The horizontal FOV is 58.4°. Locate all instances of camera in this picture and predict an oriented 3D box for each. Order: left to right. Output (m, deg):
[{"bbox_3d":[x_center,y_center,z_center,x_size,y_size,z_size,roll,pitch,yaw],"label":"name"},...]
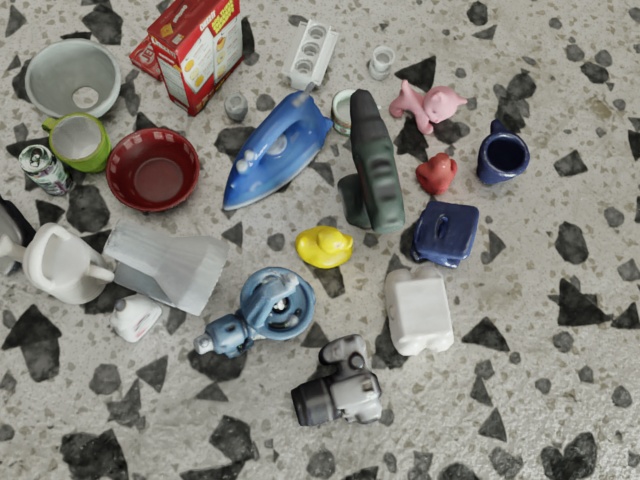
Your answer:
[{"bbox_3d":[0.021,0.235,0.921,0.137,0.101,0.143,-14,75,-9],"label":"camera"}]

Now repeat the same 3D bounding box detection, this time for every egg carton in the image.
[{"bbox_3d":[0.168,0.121,0.984,0.107,0.069,0.150,-7,74,-6],"label":"egg carton"}]

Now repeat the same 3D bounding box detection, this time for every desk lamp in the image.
[{"bbox_3d":[-0.241,0.042,0.899,0.203,0.213,0.118,20,73,2],"label":"desk lamp"}]

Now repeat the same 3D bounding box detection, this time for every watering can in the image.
[{"bbox_3d":[-0.416,0.035,0.897,0.173,0.194,0.101,-7,74,-6],"label":"watering can"}]

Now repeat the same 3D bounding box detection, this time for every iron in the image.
[{"bbox_3d":[-0.087,-0.167,1.012,0.118,0.141,0.258,38,74,7],"label":"iron"}]

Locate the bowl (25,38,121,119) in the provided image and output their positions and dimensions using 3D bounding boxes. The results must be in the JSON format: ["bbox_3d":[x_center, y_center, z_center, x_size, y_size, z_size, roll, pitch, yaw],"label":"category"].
[{"bbox_3d":[-0.442,-0.280,1.052,0.167,0.075,0.167,1,73,-4],"label":"bowl"}]

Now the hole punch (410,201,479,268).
[{"bbox_3d":[0.220,-0.012,1.017,0.101,0.091,0.109,18,73,1],"label":"hole punch"}]

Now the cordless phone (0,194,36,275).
[{"bbox_3d":[-0.541,-0.033,0.912,0.147,0.185,0.094,43,75,9],"label":"cordless phone"}]

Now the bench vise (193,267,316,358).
[{"bbox_3d":[-0.091,0.120,0.885,0.121,0.220,0.208,42,75,8],"label":"bench vise"}]

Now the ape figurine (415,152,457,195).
[{"bbox_3d":[0.217,-0.130,1.052,0.078,0.092,0.076,9,73,-2],"label":"ape figurine"}]

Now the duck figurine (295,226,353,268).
[{"bbox_3d":[0.009,0.004,0.998,0.104,0.086,0.077,6,73,-2],"label":"duck figurine"}]

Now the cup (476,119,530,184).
[{"bbox_3d":[0.326,-0.156,1.067,0.092,0.095,0.118,-8,74,-7],"label":"cup"}]

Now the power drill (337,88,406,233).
[{"bbox_3d":[0.081,-0.110,0.974,0.075,0.208,0.229,-13,75,-8],"label":"power drill"}]

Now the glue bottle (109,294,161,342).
[{"bbox_3d":[-0.296,0.114,0.894,0.037,0.173,0.078,33,74,6],"label":"glue bottle"}]

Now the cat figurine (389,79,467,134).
[{"bbox_3d":[0.203,-0.261,1.077,0.127,0.118,0.067,30,73,5],"label":"cat figurine"}]
